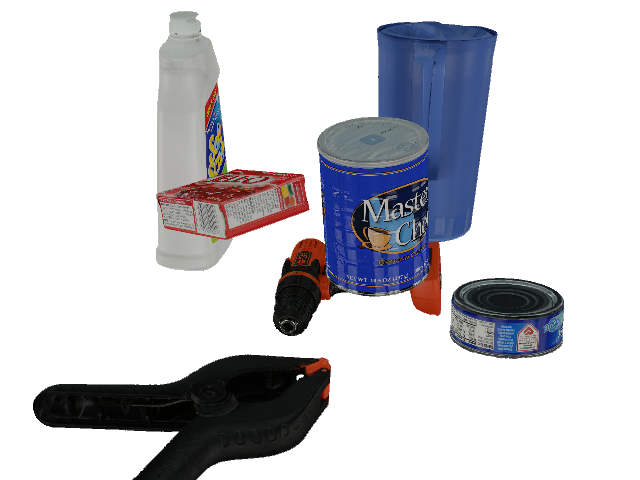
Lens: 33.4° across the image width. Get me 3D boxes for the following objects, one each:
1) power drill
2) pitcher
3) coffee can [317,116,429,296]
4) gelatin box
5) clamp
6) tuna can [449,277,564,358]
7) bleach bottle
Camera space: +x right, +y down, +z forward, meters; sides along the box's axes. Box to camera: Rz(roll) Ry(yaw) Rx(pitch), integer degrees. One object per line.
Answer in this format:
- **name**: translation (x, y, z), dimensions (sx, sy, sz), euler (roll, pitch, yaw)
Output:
- **power drill**: translation (0.044, 0.051, 1.219), dimensions (0.188, 0.057, 0.184), euler (0, 28, 9)
- **pitcher**: translation (0.124, -0.123, 1.214), dimensions (0.149, 0.243, 0.145), euler (-11, 23, -31)
- **coffee can**: translation (0.052, -0.033, 1.010), dimensions (0.103, 0.140, 0.103), euler (-3, 29, 1)
- **gelatin box**: translation (-0.064, -0.028, 0.762), dimensions (0.073, 0.030, 0.089), euler (-20, 18, -34)
- **clamp**: translation (-0.063, 0.106, 0.593), dimensions (0.171, 0.039, 0.120), euler (-11, 37, -22)
- **tuna can**: translation (0.142, 0.058, 0.813), dimensions (0.086, 0.034, 0.086), euler (0, 18, 0)
- **bleach bottle**: translation (-0.133, -0.102, 1.080), dimensions (0.068, 0.251, 0.102), euler (5, 26, 13)
